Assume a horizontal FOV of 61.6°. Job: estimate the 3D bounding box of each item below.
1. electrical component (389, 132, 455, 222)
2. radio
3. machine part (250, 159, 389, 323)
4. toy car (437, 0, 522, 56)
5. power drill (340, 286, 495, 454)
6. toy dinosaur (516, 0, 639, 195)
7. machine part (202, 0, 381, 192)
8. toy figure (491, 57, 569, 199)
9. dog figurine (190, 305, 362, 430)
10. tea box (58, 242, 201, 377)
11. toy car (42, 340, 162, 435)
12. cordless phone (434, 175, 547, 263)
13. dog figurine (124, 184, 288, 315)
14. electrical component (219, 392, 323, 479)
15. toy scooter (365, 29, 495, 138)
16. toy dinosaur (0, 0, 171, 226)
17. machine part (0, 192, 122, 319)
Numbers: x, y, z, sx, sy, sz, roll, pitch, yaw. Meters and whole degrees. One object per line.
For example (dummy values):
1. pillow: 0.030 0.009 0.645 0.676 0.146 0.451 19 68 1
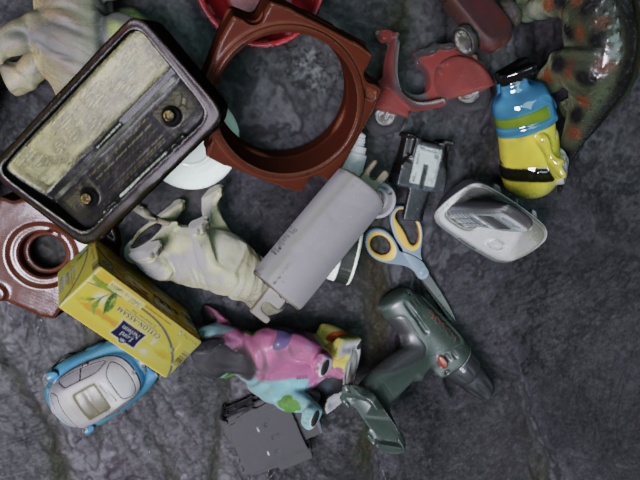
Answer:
1. electrical component: 0.139 -0.087 0.751 0.075 0.048 0.119 6 101 -8
2. radio: -0.217 -0.110 0.577 0.229 0.073 0.131 -40 106 14
3. machine part: -0.001 -0.002 0.660 0.079 0.079 0.243 42 84 -13
4. toy car: 0.170 -0.323 0.688 0.089 0.053 0.202 -36 84 -11
5. power drill: 0.140 0.196 0.757 0.207 0.086 0.232 -41 100 -26
6. toy dinosaur: 0.337 -0.250 0.672 0.131 0.192 0.404 -16 102 -2
7. machine part: -0.044 -0.174 0.657 0.201 0.087 0.201 20 116 -22
8. toy figure: 0.271 -0.142 0.710 0.089 0.082 0.180 -8 118 39
9. dog figurine: -0.072 0.157 0.752 0.219 0.191 0.108 17 104 24
10. tea box: -0.239 0.086 0.678 0.068 0.098 0.169 -46 122 -3
11. toy car: -0.299 0.201 0.727 0.162 0.103 0.109 -26 104 0
12. cordless phone: 0.249 -0.021 0.710 0.146 0.184 0.088 32 91 -12
13. dog figurine: -0.146 0.045 0.726 0.172 0.121 0.190 -13 125 29
14. electrical component: -0.067 0.275 0.794 0.134 0.058 0.114 -22 105 -2
15. toy scooter: 0.136 -0.221 0.713 0.184 0.075 0.135 -14 97 -2
16. toy dinosaur: -0.290 -0.237 0.633 0.199 0.105 0.470 -11 99 -6
17. machine part: -0.357 0.015 0.706 0.179 0.056 0.179 -2 101 -8
